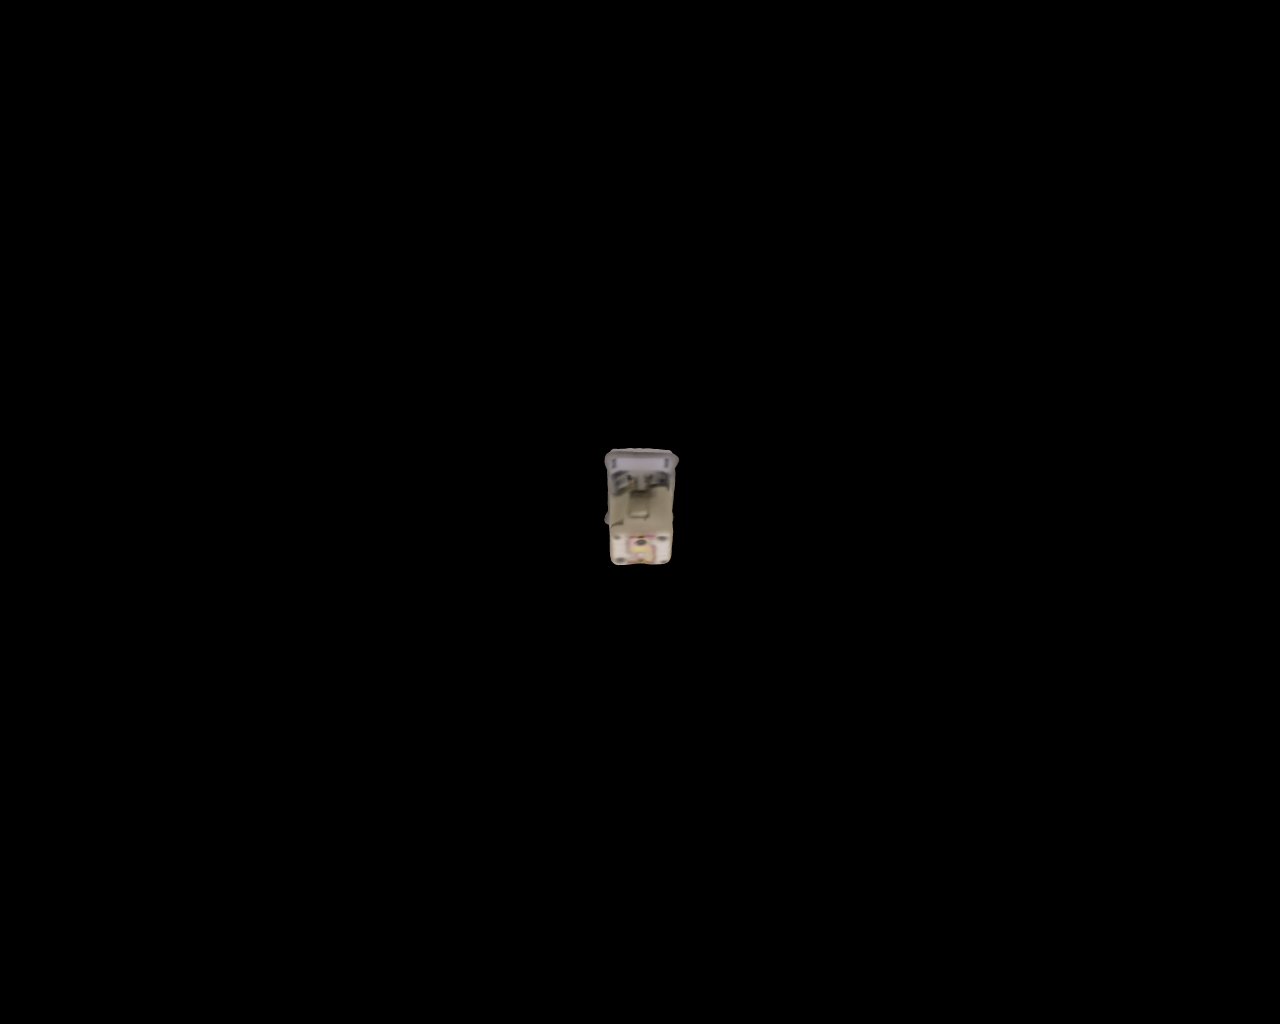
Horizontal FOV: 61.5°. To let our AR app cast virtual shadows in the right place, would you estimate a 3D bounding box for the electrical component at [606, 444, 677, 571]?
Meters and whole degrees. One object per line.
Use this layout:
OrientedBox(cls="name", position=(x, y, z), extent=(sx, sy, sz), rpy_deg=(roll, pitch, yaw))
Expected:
OrientedBox(cls="electrical component", position=(0.001, -0.003, 0.650), extent=(0.042, 0.064, 0.080), rpy_deg=(0, -32, 0))
